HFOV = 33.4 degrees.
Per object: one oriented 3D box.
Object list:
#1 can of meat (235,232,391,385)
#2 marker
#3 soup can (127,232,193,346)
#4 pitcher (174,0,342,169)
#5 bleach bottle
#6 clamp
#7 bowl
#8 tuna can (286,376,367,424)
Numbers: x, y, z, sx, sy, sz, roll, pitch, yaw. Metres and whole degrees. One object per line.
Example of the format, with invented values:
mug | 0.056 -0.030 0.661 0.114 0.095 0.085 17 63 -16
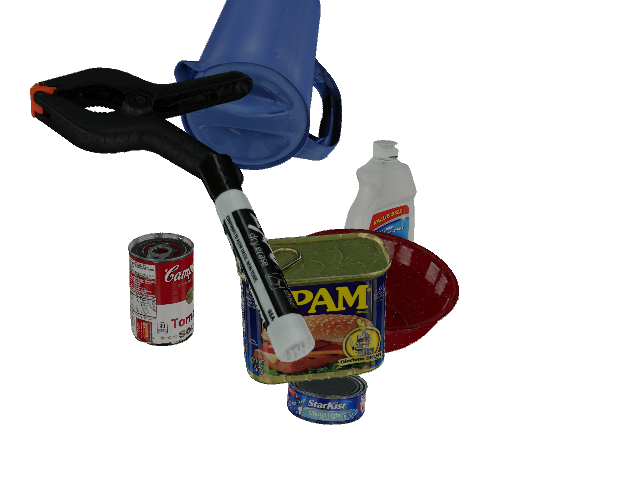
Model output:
can of meat | -0.005 0.047 0.725 0.102 0.084 0.057 -5 29 -7
marker | -0.034 0.004 0.518 0.020 0.121 0.020 -19 -31 -12
soup can | -0.167 0.052 1.126 0.068 0.102 0.068 2 24 -1
pitcher | -0.055 -0.193 1.163 0.145 0.149 0.242 -6 40 14
bleach bottle | 0.065 0.002 1.322 0.102 0.251 0.068 -3 16 -19
clamp | -0.131 -0.102 0.818 0.171 0.039 0.120 16 42 -2
bowl | 0.040 0.053 0.951 0.162 0.055 0.162 6 30 -4
tuna can | 0.007 0.168 1.154 0.086 0.034 0.086 4 13 -1
